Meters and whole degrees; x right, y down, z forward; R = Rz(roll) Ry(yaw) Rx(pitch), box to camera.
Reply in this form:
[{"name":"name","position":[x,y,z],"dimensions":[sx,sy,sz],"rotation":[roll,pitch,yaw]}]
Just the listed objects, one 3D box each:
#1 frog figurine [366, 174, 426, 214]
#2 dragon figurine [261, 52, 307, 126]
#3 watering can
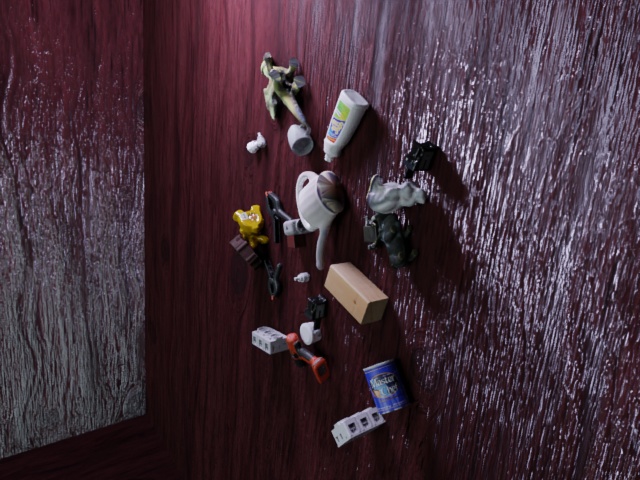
[{"name":"frog figurine","position":[0.219,-0.120,1.470],"dimensions":[0.160,0.135,0.124],"rotation":[24,79,17]},{"name":"dragon figurine","position":[-0.148,-0.548,1.948],"dimensions":[0.238,0.122,0.416],"rotation":[124,133,-62]},{"name":"watering can","position":[0.005,-0.089,1.770],"dimensions":[0.221,0.104,0.352],"rotation":[-37,64,50]}]
